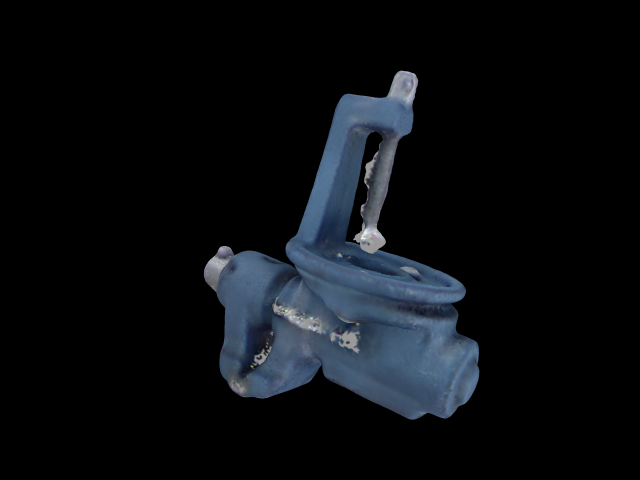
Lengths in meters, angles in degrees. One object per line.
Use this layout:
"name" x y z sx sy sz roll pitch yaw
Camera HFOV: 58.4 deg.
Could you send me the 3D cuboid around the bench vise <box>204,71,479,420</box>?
"bench vise" 0.001 0.001 0.388 0.207 0.220 0.122 0 0 14
